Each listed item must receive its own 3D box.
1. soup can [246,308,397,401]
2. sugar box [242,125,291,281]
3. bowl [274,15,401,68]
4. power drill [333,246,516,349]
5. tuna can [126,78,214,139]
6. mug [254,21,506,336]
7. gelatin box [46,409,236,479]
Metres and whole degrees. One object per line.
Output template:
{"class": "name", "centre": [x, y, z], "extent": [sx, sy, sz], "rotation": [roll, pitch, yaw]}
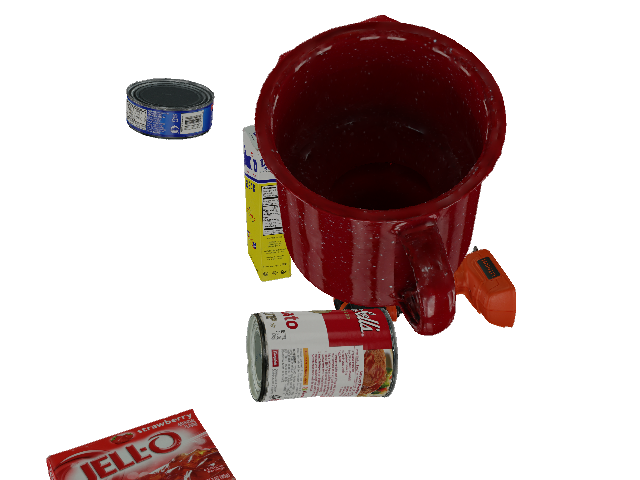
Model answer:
{"class": "soup can", "centre": [0.000, 0.086, 0.803], "extent": [0.102, 0.068, 0.069], "rotation": [-1, 0, -14]}
{"class": "sugar box", "centre": [-0.067, -0.048, 1.328], "extent": [0.048, 0.176, 0.093], "rotation": [-9, 25, -12]}
{"class": "bowl", "centre": [0.019, -0.142, 0.872], "extent": [0.162, 0.055, 0.162], "rotation": [-21, 8, 3]}
{"class": "power drill", "centre": [0.108, 0.066, 1.139], "extent": [0.187, 0.057, 0.184], "rotation": [-5, 29, -9]}
{"class": "tuna can", "centre": [-0.148, -0.130, 1.049], "extent": [0.086, 0.034, 0.086], "rotation": [5, 27, -3]}
{"class": "mug", "centre": [0.027, -0.016, 0.421], "extent": [0.093, 0.117, 0.081], "rotation": [-18, -30, -8]}
{"class": "gelatin box", "centre": [-0.098, 0.134, 0.586], "extent": [0.089, 0.030, 0.073], "rotation": [-15, 28, -20]}
